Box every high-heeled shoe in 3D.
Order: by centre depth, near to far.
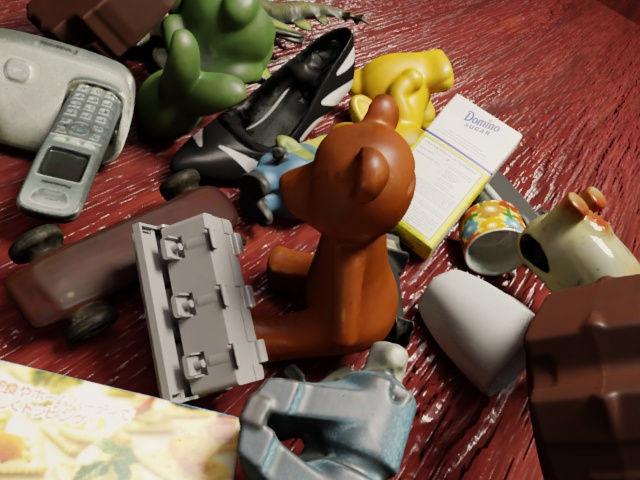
[{"bbox_3d":[-0.049,-0.149,0.579,0.086,0.145,0.249,40,41,15],"label":"high-heeled shoe"}]

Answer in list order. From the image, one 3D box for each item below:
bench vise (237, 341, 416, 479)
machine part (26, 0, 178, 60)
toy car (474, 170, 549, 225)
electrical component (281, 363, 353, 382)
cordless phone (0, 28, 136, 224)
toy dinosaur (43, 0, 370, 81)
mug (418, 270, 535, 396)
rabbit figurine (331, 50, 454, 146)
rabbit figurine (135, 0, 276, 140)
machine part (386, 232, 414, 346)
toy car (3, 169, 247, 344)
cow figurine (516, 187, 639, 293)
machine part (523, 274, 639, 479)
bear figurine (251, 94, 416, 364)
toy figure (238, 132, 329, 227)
[{"bbox_3d":[0.057,0.173,0.280,0.241,0.128,0.224,19,47,9],"label":"bench vise"},{"bbox_3d":[-0.216,-0.258,0.543,0.056,0.179,0.179,45,16,-53],"label":"machine part"},{"bbox_3d":[0.227,-0.054,0.692,0.073,0.056,0.202,-5,52,-39],"label":"toy car"},{"bbox_3d":[0.014,0.128,0.423,0.063,0.021,0.094,-26,62,-42],"label":"electrical component"},{"bbox_3d":[-0.251,-0.092,0.469,0.146,0.088,0.184,13,47,-15],"label":"cordless phone"},{"bbox_3d":[-0.131,-0.297,0.726,0.471,0.105,0.199,-29,72,-33],"label":"toy dinosaur"},{"bbox_3d":[0.155,0.074,0.508,0.109,0.080,0.107,-22,52,-34],"label":"mug"},{"bbox_3d":[0.102,-0.152,0.688,0.162,0.122,0.173,-1,67,-24],"label":"rabbit figurine"},{"bbox_3d":[-0.120,-0.170,0.553,0.121,0.170,0.159,35,1,-28],"label":"rabbit figurine"},{"bbox_3d":[0.058,0.037,0.528,0.084,0.039,0.139,16,40,-24],"label":"machine part"},{"bbox_3d":[-0.149,0.008,0.439,0.202,0.053,0.089,-35,90,-43],"label":"toy car"},{"bbox_3d":[0.269,0.059,0.526,0.085,0.127,0.195,-22,72,-41],"label":"cow figurine"},{"bbox_3d":[0.223,0.137,0.394,0.201,0.087,0.201,-18,91,-56],"label":"machine part"},{"bbox_3d":[0.003,-0.002,0.397,0.132,0.195,0.120,1,44,11],"label":"bear figurine"},{"bbox_3d":[-0.008,-0.072,0.573,0.180,0.082,0.089,-22,62,-38],"label":"toy figure"}]
